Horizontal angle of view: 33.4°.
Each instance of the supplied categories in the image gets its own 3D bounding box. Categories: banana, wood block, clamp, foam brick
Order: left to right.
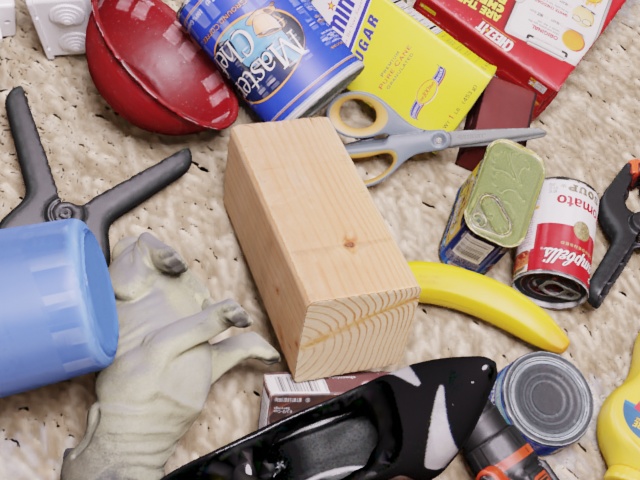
[{"bbox_3d":[-0.200,-0.018,0.882,0.164,0.036,0.210,13,66,-10],"label":"clamp"},{"bbox_3d":[-0.006,0.001,0.855,0.090,0.090,0.206,-8,45,-18],"label":"wood block"},{"bbox_3d":[0.122,0.054,0.930,0.197,0.037,0.069,11,54,-11],"label":"banana"},{"bbox_3d":[0.166,-0.105,1.008,0.051,0.053,0.078,20,62,-5],"label":"foam brick"},{"bbox_3d":[0.292,-0.002,0.989,0.120,0.039,0.171,-4,48,-4],"label":"clamp"}]

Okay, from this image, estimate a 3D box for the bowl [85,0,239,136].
[{"bbox_3d":[-0.146,-0.144,0.918,0.162,0.055,0.162,39,28,-25],"label":"bowl"}]

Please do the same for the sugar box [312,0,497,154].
[{"bbox_3d":[0.065,-0.170,0.987,0.176,0.093,0.048,35,25,2],"label":"sugar box"}]

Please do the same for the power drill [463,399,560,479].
[{"bbox_3d":[0.120,0.204,0.811,0.187,0.057,0.184,-17,68,-52],"label":"power drill"}]

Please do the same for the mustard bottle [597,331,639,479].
[{"bbox_3d":[0.293,0.155,0.919,0.096,0.058,0.191,35,63,4],"label":"mustard bottle"}]

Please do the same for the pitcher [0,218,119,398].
[{"bbox_3d":[-0.271,0.056,0.749,0.243,0.145,0.149,-12,72,-1],"label":"pitcher"}]

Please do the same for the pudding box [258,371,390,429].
[{"bbox_3d":[0.008,0.149,0.832,0.113,0.090,0.039,2,23,-12],"label":"pudding box"}]

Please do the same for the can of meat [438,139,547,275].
[{"bbox_3d":[0.150,-0.025,0.949,0.057,0.084,0.102,25,63,-3],"label":"can of meat"}]

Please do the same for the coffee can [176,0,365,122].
[{"bbox_3d":[-0.043,-0.174,0.943,0.102,0.103,0.140,-40,91,-26],"label":"coffee can"}]

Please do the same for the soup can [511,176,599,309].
[{"bbox_3d":[0.213,0.002,0.963,0.068,0.069,0.102,18,62,-6],"label":"soup can"}]

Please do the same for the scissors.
[{"bbox_3d":[0.093,-0.106,0.959,0.202,0.016,0.096,-19,95,3],"label":"scissors"}]

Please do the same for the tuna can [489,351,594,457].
[{"bbox_3d":[0.189,0.140,0.913,0.086,0.034,0.086,6,65,-12],"label":"tuna can"}]

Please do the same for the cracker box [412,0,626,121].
[{"bbox_3d":[0.210,-0.246,1.074,0.164,0.072,0.213,37,64,5],"label":"cracker box"}]
